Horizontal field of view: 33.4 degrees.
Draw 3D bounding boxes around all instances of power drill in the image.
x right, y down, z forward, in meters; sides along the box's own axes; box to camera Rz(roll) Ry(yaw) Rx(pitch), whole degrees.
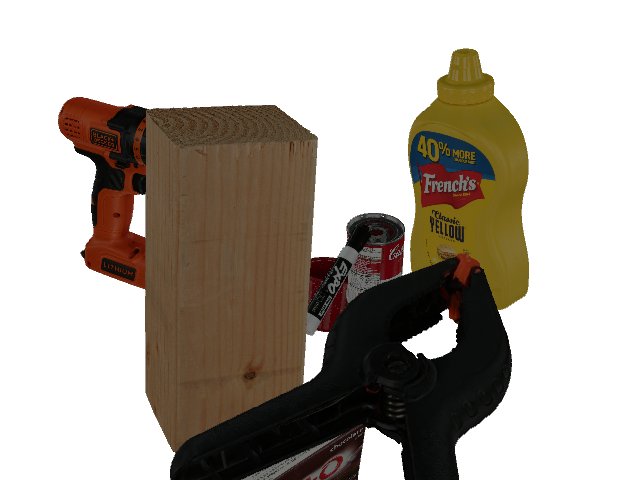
[{"bbox_3d":[-0.179,-0.044,1.081,0.185,0.188,0.057,19,32,24],"label":"power drill"}]

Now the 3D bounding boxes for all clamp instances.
[{"bbox_3d":[0.036,0.070,0.432,0.120,0.039,0.171,31,51,22],"label":"clamp"}]

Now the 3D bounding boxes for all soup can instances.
[{"bbox_3d":[0.064,0.028,1.260,0.068,0.102,0.068,0,32,0],"label":"soup can"}]

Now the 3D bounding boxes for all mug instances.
[{"bbox_3d":[0.022,0.081,1.513,0.117,0.081,0.093,18,23,27],"label":"mug"}]

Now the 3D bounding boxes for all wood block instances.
[{"bbox_3d":[-0.063,0.023,0.698,0.090,0.206,0.090,-4,22,-20],"label":"wood block"}]

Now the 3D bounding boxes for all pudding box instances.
[{"bbox_3d":[-0.020,0.181,0.829,0.113,0.090,0.039,-31,58,-27],"label":"pudding box"}]

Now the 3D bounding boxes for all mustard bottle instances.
[{"bbox_3d":[0.109,-0.048,0.796,0.058,0.192,0.096,-25,32,-37],"label":"mustard bottle"}]

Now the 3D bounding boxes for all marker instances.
[{"bbox_3d":[0.015,0.036,1.022,0.020,0.121,0.020,28,-18,10],"label":"marker"}]
